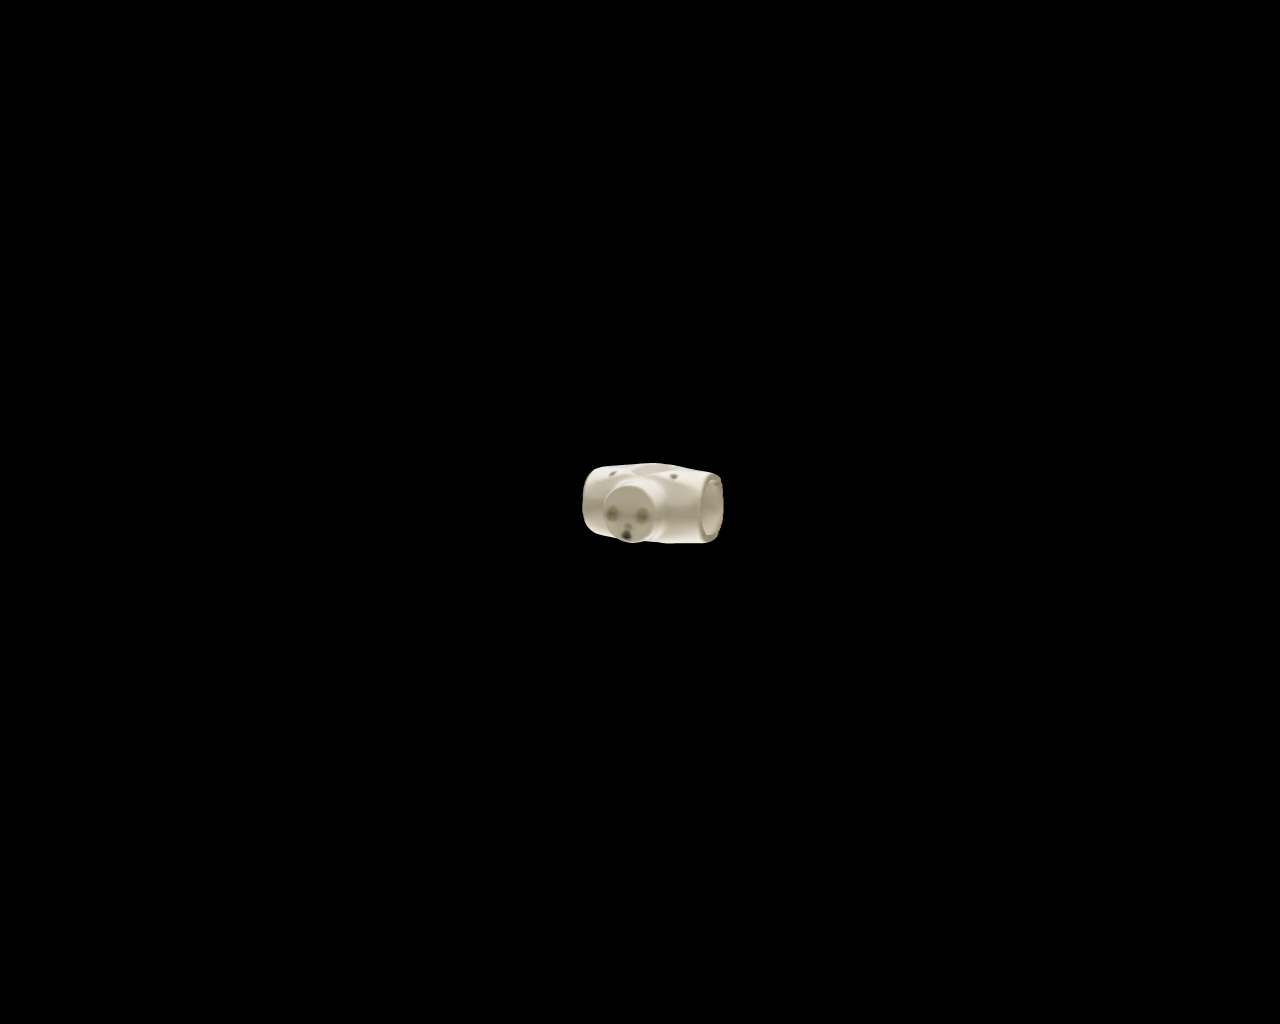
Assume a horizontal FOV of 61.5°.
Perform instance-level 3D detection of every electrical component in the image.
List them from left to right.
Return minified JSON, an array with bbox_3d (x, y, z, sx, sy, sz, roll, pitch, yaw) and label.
[{"bbox_3d":[0.001,-0.003,0.650,0.077,0.043,0.079,5,12,24],"label":"electrical component"}]
